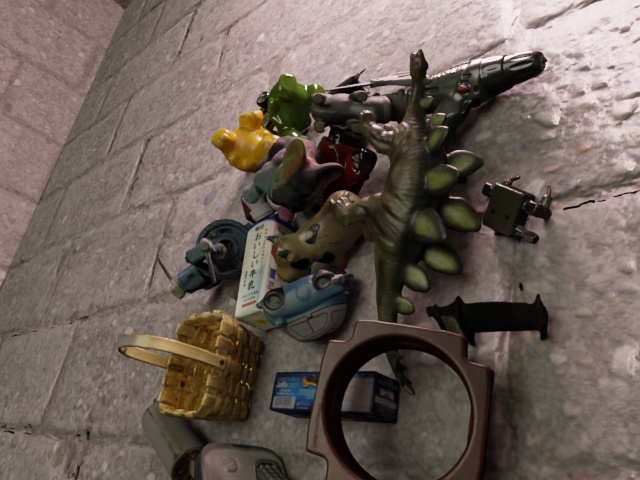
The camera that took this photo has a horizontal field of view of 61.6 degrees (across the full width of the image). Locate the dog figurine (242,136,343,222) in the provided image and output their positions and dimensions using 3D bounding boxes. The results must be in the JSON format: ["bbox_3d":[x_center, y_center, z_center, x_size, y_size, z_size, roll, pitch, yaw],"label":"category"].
[{"bbox_3d":[-0.032,-0.118,0.880,0.191,0.108,0.219,-62,15,-23],"label":"dog figurine"}]

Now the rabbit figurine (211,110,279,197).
[{"bbox_3d":[-0.123,-0.170,1.093,0.122,0.162,0.173,-33,28,-27],"label":"rabbit figurine"}]

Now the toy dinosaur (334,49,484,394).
[{"bbox_3d":[0.120,-0.033,0.761,0.199,0.105,0.470,12,96,49],"label":"toy dinosaur"}]

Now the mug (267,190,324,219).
[{"bbox_3d":[-0.043,-0.087,1.036,0.109,0.080,0.107,-21,43,-18],"label":"mug"}]

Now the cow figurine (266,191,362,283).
[{"bbox_3d":[-0.002,-0.003,0.911,0.195,0.127,0.086,-47,37,10],"label":"cow figurine"}]

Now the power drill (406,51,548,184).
[{"bbox_3d":[0.221,-0.194,0.845,0.232,0.086,0.207,7,74,48],"label":"power drill"}]

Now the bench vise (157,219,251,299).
[{"bbox_3d":[-0.221,0.036,1.062,0.224,0.240,0.129,-25,84,-2],"label":"bench vise"}]

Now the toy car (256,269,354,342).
[{"bbox_3d":[-0.013,0.112,0.875,0.162,0.109,0.103,-22,80,18],"label":"toy car"}]

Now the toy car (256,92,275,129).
[{"bbox_3d":[-0.144,-0.256,1.266,0.202,0.089,0.053,-51,37,6],"label":"toy car"}]

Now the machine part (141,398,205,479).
[{"bbox_3d":[-0.265,0.366,0.980,0.243,0.079,0.079,24,83,51],"label":"machine part"}]

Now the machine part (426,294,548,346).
[{"bbox_3d":[0.209,0.099,0.665,0.139,0.084,0.039,-10,42,32],"label":"machine part"}]

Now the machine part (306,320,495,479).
[{"bbox_3d":[0.097,0.206,0.640,0.201,0.087,0.201,5,71,20],"label":"machine part"}]

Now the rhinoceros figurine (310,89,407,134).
[{"bbox_3d":[0.074,-0.234,0.976,0.190,0.112,0.073,1,105,15],"label":"rhinoceros figurine"}]

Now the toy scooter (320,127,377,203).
[{"bbox_3d":[0.039,-0.124,0.992,0.135,0.075,0.184,-68,25,21],"label":"toy scooter"}]

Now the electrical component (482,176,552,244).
[{"bbox_3d":[0.265,-0.045,0.726,0.102,0.045,0.078,29,116,54],"label":"electrical component"}]

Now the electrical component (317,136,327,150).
[{"bbox_3d":[0.012,-0.185,1.104,0.094,0.021,0.063,18,78,51],"label":"electrical component"}]

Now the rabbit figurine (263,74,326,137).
[{"bbox_3d":[-0.076,-0.250,1.173,0.159,0.121,0.170,-14,70,46],"label":"rabbit figurine"}]

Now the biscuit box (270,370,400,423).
[{"bbox_3d":[0.016,0.228,0.785,0.203,0.062,0.059,-13,57,42],"label":"biscuit box"}]

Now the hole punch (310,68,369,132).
[{"bbox_3d":[0.053,-0.271,1.078,0.142,0.092,0.116,-35,16,18],"label":"hole punch"}]

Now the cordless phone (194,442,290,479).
[{"bbox_3d":[-0.083,0.354,0.735,0.184,0.146,0.088,8,78,52],"label":"cordless phone"}]
